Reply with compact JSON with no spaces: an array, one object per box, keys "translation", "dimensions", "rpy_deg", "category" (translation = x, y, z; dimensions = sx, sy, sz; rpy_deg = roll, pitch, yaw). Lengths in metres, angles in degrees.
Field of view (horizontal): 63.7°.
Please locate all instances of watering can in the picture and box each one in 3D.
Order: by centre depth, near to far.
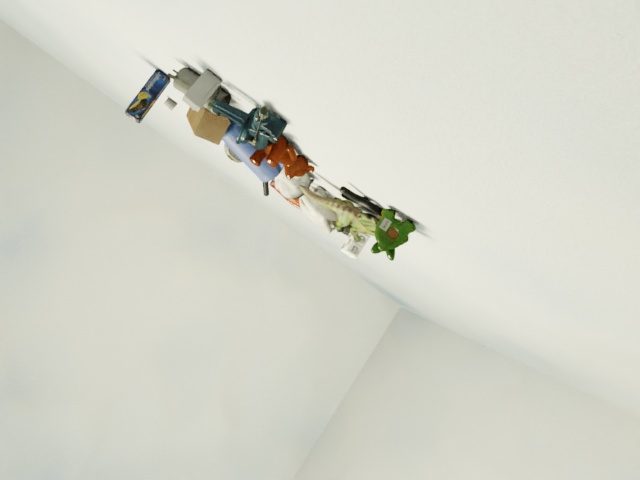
[{"translation":[0.006,-0.104,2.067],"dimensions":[0.221,0.103,0.355],"rpy_deg":[38,-165,-48],"category":"watering can"}]

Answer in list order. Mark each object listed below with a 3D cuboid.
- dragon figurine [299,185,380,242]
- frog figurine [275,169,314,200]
[{"translation":[0.129,-0.088,1.828],"dimensions":[0.407,0.123,0.242],"rpy_deg":[30,167,-25],"category":"dragon figurine"},{"translation":[-0.114,-0.233,1.911],"dimensions":[0.136,0.125,0.157],"rpy_deg":[-15,131,35],"category":"frog figurine"}]
